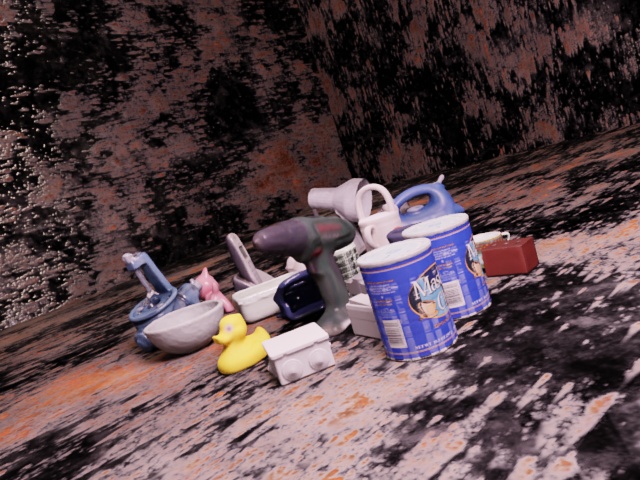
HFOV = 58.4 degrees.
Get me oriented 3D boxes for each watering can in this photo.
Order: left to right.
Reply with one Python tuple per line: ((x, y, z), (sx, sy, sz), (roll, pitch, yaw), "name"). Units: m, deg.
((0.143, -0.040, 1.366), (0.101, 0.194, 0.173), (-17, 8, 9), "watering can")

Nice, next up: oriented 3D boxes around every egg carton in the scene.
((-0.012, 0.055, 1.519), (0.151, 0.069, 0.107), (-22, 9, -28), "egg carton")

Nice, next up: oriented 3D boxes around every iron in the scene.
((0.258, -0.080, 1.587), (0.258, 0.141, 0.118), (-19, 8, -11), "iron")

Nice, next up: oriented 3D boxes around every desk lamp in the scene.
((0.060, -0.056, 1.604), (0.202, 0.213, 0.118), (-13, 9, 30), "desk lamp")

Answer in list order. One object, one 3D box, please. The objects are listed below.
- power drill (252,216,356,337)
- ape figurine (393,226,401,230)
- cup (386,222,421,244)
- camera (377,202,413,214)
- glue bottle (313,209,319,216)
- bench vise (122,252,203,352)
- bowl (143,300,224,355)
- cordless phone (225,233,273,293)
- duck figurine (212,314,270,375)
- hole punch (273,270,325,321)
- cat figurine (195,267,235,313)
((-0.005, 0.055, 0.981), (0.075, 0.208, 0.230), (-12, 10, 38), "power drill")
((0.186, 0.013, 1.277), (0.078, 0.092, 0.076), (-22, 9, -27), "ape figurine")
((0.204, 0.017, 1.195), (0.092, 0.095, 0.117), (-25, 10, -41), "cup")
((0.201, -0.056, 1.703), (0.137, 0.101, 0.142), (-21, 8, -24), "camera")
((0.013, 0.005, 1.426), (0.037, 0.173, 0.078), (-14, 9, 24), "glue bottle")
((-0.368, 0.120, 1.313), (0.121, 0.220, 0.208), (-15, 8, 18), "bench vise")
((-0.265, 0.185, 1.159), (0.167, 0.075, 0.167), (-18, 8, 3), "bowl")
((-0.170, 0.063, 1.388), (0.094, 0.185, 0.147), (-17, 8, 5), "cordless phone")
((-0.134, 0.165, 0.959), (0.105, 0.086, 0.077), (-25, 10, -42), "duck figurine")
((-0.041, 0.104, 1.152), (0.109, 0.091, 0.101), (-21, 8, -22), "hole punch")
((-0.273, 0.128, 1.421), (0.067, 0.118, 0.127), (-22, 9, -26), "cat figurine")
